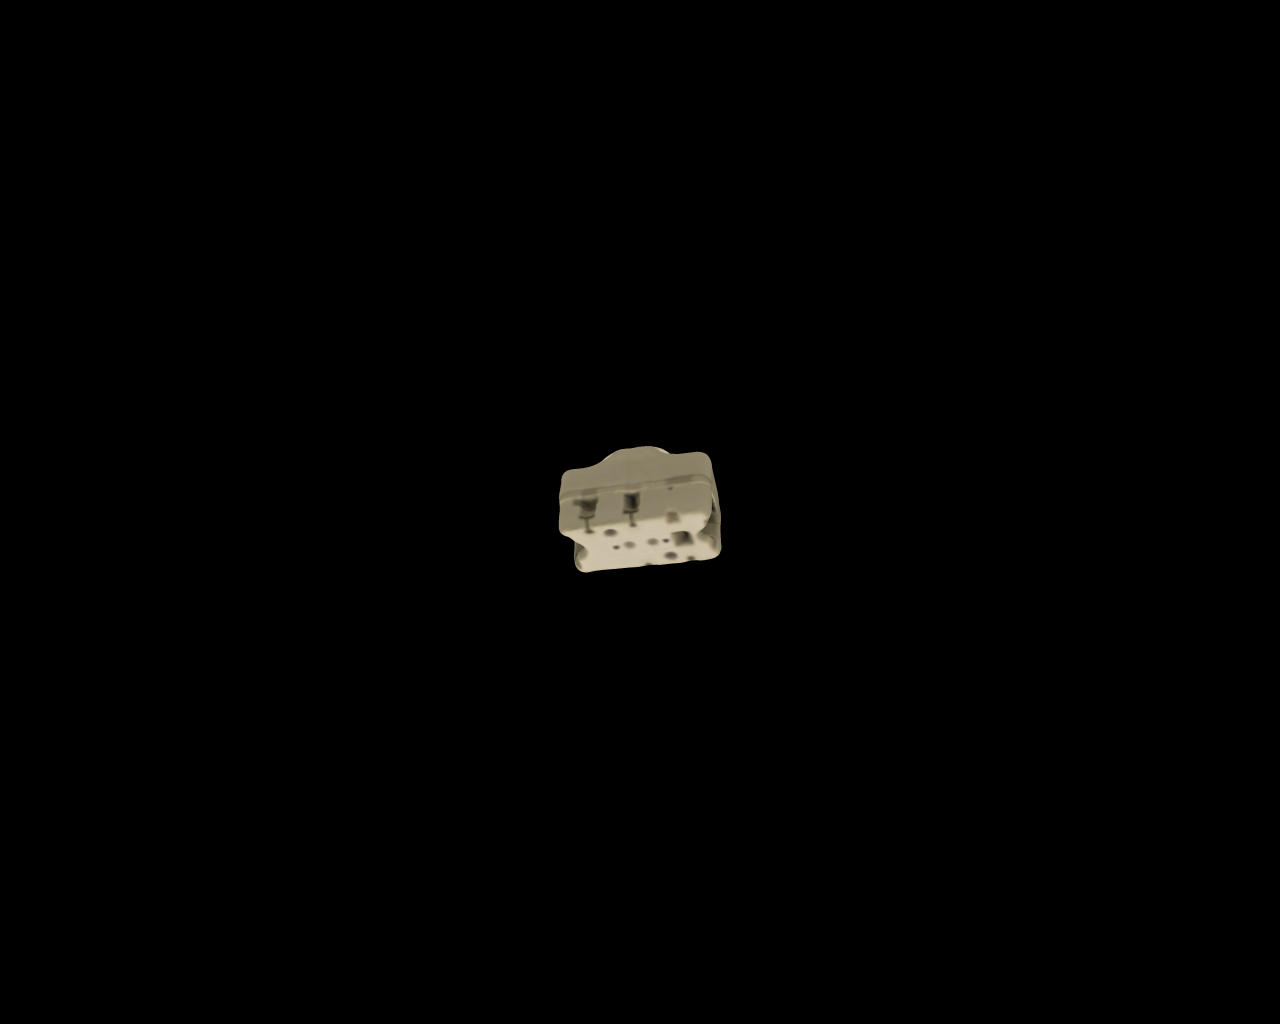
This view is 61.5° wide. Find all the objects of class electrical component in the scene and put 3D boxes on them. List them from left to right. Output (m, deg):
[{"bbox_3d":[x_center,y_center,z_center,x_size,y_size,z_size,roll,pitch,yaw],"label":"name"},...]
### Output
[{"bbox_3d":[0.001,-0.003,0.650,0.089,0.056,0.050,-7,-39,9],"label":"electrical component"}]
